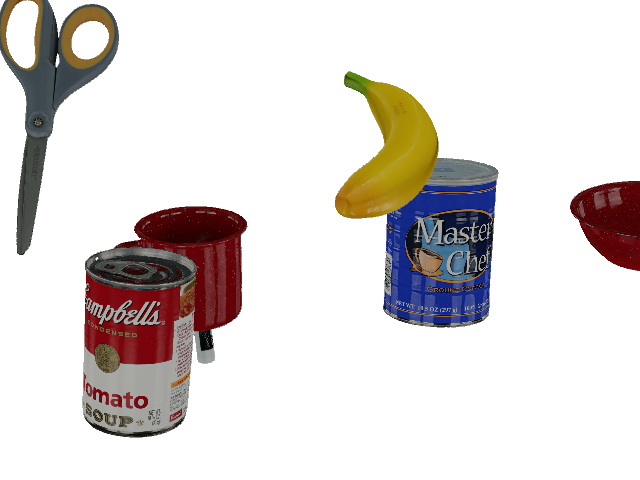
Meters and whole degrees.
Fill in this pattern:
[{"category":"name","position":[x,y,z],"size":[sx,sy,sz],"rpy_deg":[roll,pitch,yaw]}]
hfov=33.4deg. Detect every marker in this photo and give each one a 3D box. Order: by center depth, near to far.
[{"category":"marker","position":[-0.125,0.070,1.111],"size":[0.020,0.121,0.020],"rpy_deg":[-4,20,1]}]

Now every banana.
[{"category":"banana","position":[0.047,-0.062,0.732],"size":[0.069,0.037,0.197],"rpy_deg":[3,31,1]}]

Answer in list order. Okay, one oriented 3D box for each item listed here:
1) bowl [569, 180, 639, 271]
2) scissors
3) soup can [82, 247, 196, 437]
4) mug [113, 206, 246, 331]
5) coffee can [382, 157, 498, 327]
[{"category":"bowl","position":[0.341,-0.011,1.107],"size":[0.162,0.055,0.162],"rpy_deg":[-3,23,1]},{"category":"scissors","position":[-0.184,-0.093,0.770],"size":[0.096,0.202,0.016],"rpy_deg":[-10,-14,-11]},{"category":"soup can","position":[-0.115,0.063,0.669],"size":[0.068,0.102,0.068],"rpy_deg":[5,18,-2]},{"category":"mug","position":[-0.119,0.025,0.895],"size":[0.117,0.081,0.093],"rpy_deg":[-4,22,-11]},{"category":"coffee can","position":[0.112,0.000,1.010],"size":[0.103,0.140,0.103],"rpy_deg":[1,15,0]}]
